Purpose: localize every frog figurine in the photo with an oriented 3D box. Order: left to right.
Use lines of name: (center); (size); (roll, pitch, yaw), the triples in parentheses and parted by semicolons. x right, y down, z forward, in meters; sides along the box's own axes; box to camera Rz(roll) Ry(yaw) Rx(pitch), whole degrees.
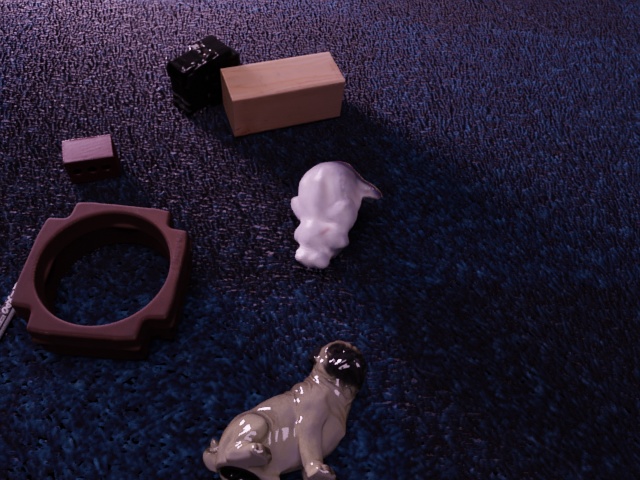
frog figurine: (0.002, -0.040, 0.787); (0.138, 0.120, 0.161); (19, 59, 46)
